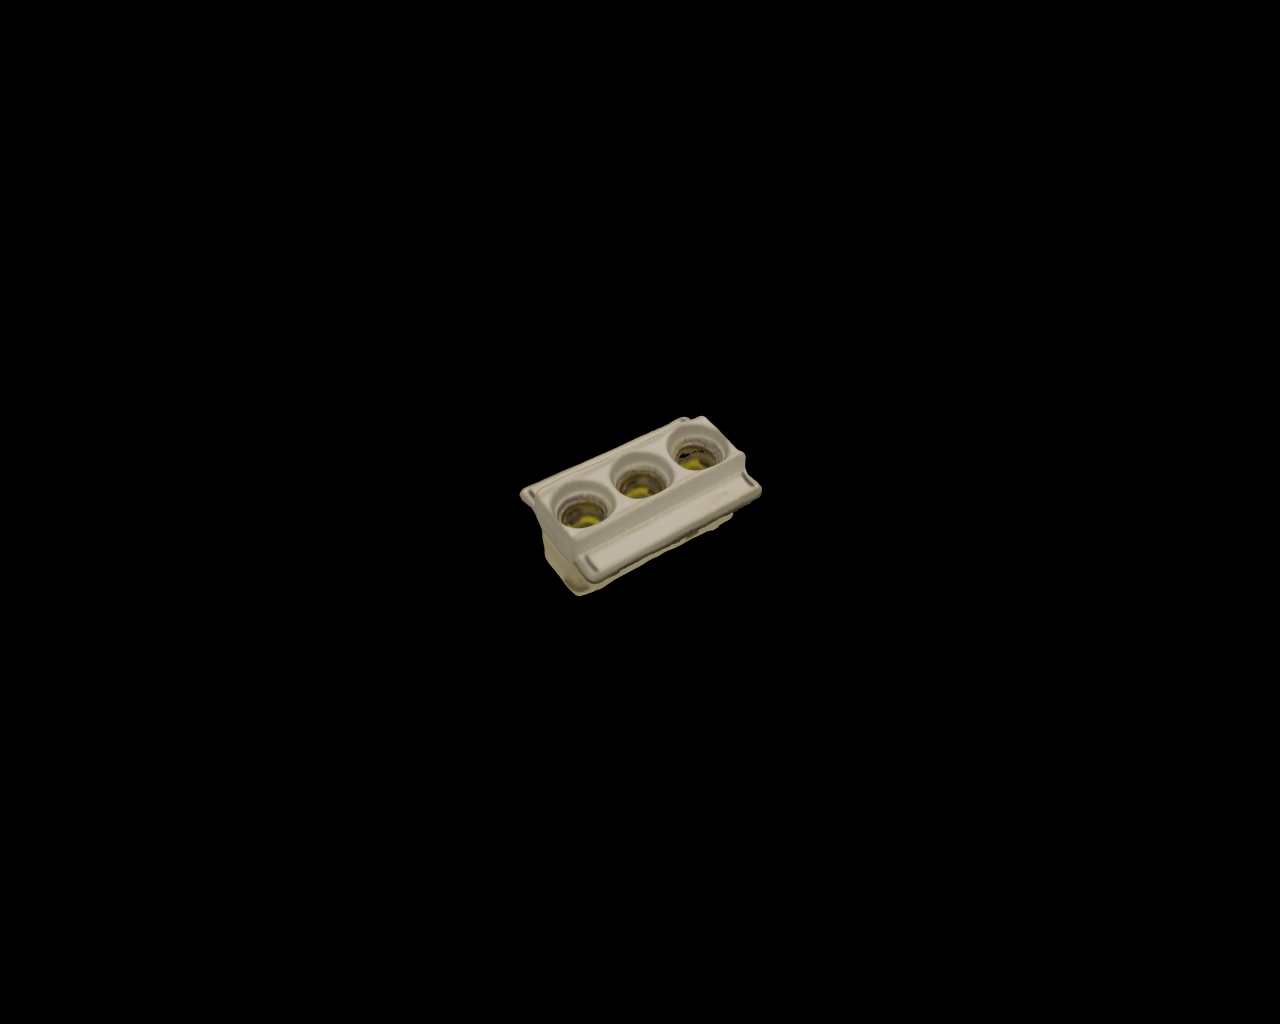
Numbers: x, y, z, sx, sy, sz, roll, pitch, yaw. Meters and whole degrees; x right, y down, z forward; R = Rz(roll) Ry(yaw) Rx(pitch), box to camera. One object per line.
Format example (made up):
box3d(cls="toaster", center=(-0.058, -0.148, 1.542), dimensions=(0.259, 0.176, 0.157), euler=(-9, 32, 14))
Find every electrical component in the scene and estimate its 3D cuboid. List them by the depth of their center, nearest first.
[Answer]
box3d(cls="electrical component", center=(0.001, -0.003, 0.650), dimensions=(0.121, 0.063, 0.079), euler=(-27, 53, -22))
